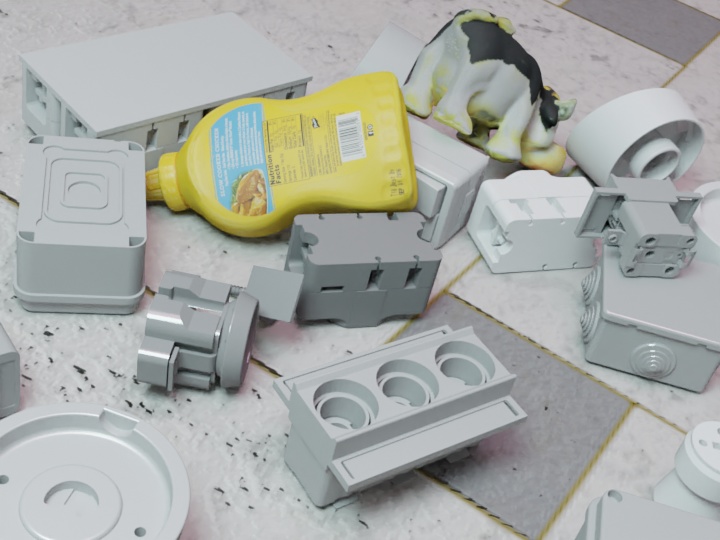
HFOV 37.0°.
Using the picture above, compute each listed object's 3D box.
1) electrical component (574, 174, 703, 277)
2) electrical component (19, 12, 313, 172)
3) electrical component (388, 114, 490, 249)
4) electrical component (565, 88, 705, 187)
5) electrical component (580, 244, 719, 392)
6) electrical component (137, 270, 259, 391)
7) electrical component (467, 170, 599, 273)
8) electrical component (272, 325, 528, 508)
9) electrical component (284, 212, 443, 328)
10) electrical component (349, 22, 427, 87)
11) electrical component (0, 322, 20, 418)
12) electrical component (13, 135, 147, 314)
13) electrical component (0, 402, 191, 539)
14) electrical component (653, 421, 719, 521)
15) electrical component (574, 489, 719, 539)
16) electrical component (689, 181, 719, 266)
[{"bbox_3d":[0.194,-0.029,0.731,0.081,0.042,0.063,1,45,-15],"label":"electrical component"},{"bbox_3d":[-0.144,-0.127,0.807,0.186,0.060,0.105,-22,52,-37],"label":"electrical component"},{"bbox_3d":[0.035,-0.068,0.791,0.096,0.061,0.061,30,42,18],"label":"electrical component"},{"bbox_3d":[0.224,-0.103,0.868,0.099,0.099,0.064,-9,51,-26],"label":"electrical component"},{"bbox_3d":[0.202,0.030,0.737,0.100,0.048,0.099,16,39,1],"label":"electrical component"},{"bbox_3d":[-0.092,0.037,0.630,0.057,0.058,0.078,11,39,0],"label":"electrical component"},{"bbox_3d":[0.131,-0.037,0.793,0.089,0.050,0.055,-4,43,-22],"label":"electrical component"},{"bbox_3d":[0.020,0.083,0.606,0.121,0.063,0.078,-15,48,-31],"label":"electrical component"},{"bbox_3d":[0.000,0.000,0.704,0.089,0.055,0.050,-2,42,-20],"label":"electrical component"},{"bbox_3d":[0.011,-0.148,0.855,0.064,0.099,0.099,25,40,3],"label":"electrical component"},{"bbox_3d":[-0.230,0.059,0.565,0.089,0.050,0.055,-17,48,-33],"label":"electrical component"},{"bbox_3d":[-0.176,-0.029,0.682,0.078,0.057,0.113,2,41,-15],"label":"electrical component"},{"bbox_3d":[-0.138,0.123,0.510,0.108,0.060,0.108,9,39,-8],"label":"electrical component"},{"bbox_3d":[0.201,0.121,0.623,0.045,0.055,0.045,9,39,-7],"label":"electrical component"},{"bbox_3d":[0.165,0.170,0.552,0.113,0.057,0.078,17,39,3],"label":"electrical component"},{"bbox_3d":[0.287,-0.010,0.802,0.108,0.060,0.108,9,39,-7],"label":"electrical component"}]
